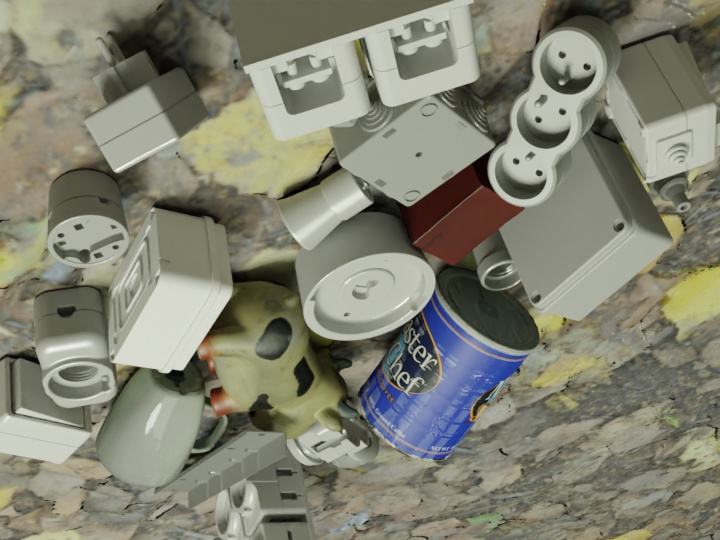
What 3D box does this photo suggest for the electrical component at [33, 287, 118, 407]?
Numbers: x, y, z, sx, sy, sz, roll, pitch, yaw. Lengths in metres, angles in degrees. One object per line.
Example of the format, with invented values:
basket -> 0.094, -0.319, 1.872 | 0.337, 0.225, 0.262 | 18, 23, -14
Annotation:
electrical component -> -0.228, 0.067, 0.866 | 0.054, 0.059, 0.095 | -9, 142, -10

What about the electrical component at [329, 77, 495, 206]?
electrical component -> 0.036, -0.098, 0.763 | 0.100, 0.048, 0.100 | -35, 142, 25

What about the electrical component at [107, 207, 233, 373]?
electrical component -> -0.146, 0.017, 0.818 | 0.057, 0.078, 0.113 | 12, 135, -28

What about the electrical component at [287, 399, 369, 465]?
electrical component -> -0.037, 0.155, 1.047 | 0.057, 0.058, 0.078 | -31, 123, 22

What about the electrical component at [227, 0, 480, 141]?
electrical component -> -0.016, -0.158, 0.551 | 0.105, 0.186, 0.060 | -17, 143, 1

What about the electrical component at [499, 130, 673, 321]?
electrical component -> 0.171, -0.035, 0.842 | 0.056, 0.108, 0.108 | 14, 134, -37

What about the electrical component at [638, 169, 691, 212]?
electrical component -> 0.247, -0.072, 0.859 | 0.035, 0.061, 0.035 | -10, 142, -8

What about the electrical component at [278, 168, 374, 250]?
electrical component -> -0.023, -0.050, 0.808 | 0.065, 0.044, 0.044 | -32, 140, 13

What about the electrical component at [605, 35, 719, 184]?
electrical component -> 0.220, -0.112, 0.770 | 0.061, 0.096, 0.061 | -19, 142, 3

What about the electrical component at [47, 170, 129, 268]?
electrical component -> -0.193, -0.037, 0.757 | 0.055, 0.047, 0.055 | -10, 142, -8

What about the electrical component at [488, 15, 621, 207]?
electrical component -> 0.143, -0.117, 0.770 | 0.074, 0.052, 0.138 | -42, 157, -52

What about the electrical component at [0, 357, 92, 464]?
electrical component -> -0.270, 0.119, 0.916 | 0.096, 0.061, 0.061 | 21, 130, -38

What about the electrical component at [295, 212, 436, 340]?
electrical component -> 0.000, 0.000, 0.861 | 0.108, 0.060, 0.108 | -13, 143, -10

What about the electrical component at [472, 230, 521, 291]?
electrical component -> 0.114, -0.012, 0.900 | 0.040, 0.046, 0.040 | -10, 142, -8

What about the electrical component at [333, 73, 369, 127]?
electrical component -> -0.029, -0.121, 0.713 | 0.062, 0.043, 0.043 | 12, 135, -29

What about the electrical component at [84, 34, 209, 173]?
electrical component -> -0.140, -0.111, 0.668 | 0.047, 0.083, 0.075 | -26, 104, 13

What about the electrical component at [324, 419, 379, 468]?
electrical component -> -0.014, 0.184, 1.107 | 0.048, 0.048, 0.062 | 14, 143, -33

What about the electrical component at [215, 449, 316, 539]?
electrical component -> -0.093, 0.270, 1.068 | 0.060, 0.186, 0.105 | 5, 138, -25
